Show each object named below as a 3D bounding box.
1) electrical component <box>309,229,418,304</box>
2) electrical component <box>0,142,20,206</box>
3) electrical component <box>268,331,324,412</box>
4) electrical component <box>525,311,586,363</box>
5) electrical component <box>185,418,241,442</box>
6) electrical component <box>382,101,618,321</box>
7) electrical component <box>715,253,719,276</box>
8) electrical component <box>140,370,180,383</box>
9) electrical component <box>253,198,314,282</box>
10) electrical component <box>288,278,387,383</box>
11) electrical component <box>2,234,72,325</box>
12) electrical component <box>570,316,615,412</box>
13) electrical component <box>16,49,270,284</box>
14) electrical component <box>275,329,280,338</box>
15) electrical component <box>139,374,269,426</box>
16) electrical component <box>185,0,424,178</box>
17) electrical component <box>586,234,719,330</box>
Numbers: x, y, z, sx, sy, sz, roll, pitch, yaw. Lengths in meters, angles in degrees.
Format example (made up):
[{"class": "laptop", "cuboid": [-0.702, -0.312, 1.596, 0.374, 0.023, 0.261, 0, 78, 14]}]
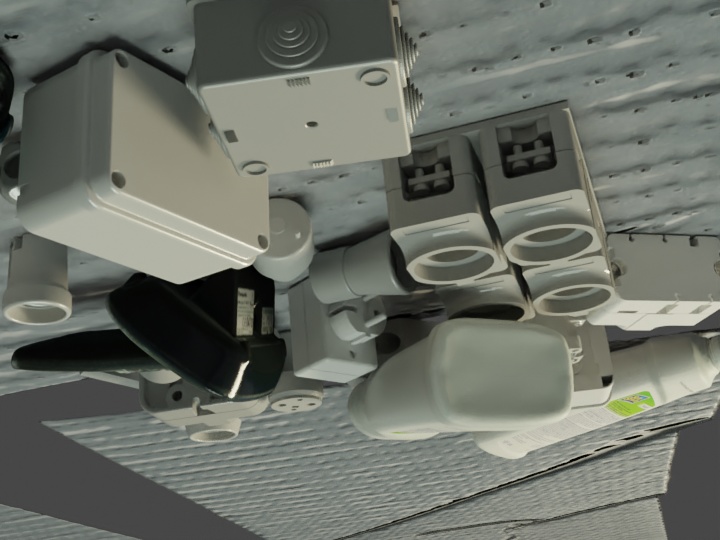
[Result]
[{"class": "electrical component", "cuboid": [0.000, 0.000, 0.699, 0.065, 0.044, 0.044, -13, 157, 28]}, {"class": "electrical component", "cuboid": [-0.164, -0.043, 0.562, 0.035, 0.035, 0.061, -9, 160, 8]}, {"class": "electrical component", "cuboid": [-0.053, 0.081, 0.862, 0.045, 0.055, 0.045, -5, 158, -2]}, {"class": "electrical component", "cuboid": [0.135, 0.038, 0.793, 0.081, 0.063, 0.042, -4, 158, -4]}, {"class": "electrical component", "cuboid": [-0.127, 0.116, 0.928, 0.066, 0.055, 0.048, -4, 158, -3]}, {"class": "electrical component", "cuboid": [0.091, -0.019, 0.647, 0.105, 0.060, 0.186, -12, 157, 15]}, {"class": "electrical component", "cuboid": [0.288, -0.002, 0.761, 0.062, 0.043, 0.043, -3, 157, -10]}, {"class": "electrical component", "cuboid": [-0.144, 0.054, 0.787, 0.045, 0.045, 0.055, -2, 157, -10]}, {"class": "electrical component", "cuboid": [-0.048, -0.013, 0.655, 0.040, 0.040, 0.078, -5, 158, -2]}, {"class": "electrical component", "cuboid": [-0.008, 0.035, 0.746, 0.047, 0.065, 0.077, 13, 151, -38]}, {"class": "electrical component", "cuboid": [-0.196, 0.006, 0.655, 0.040, 0.046, 0.040, -5, 158, -2]}, {"class": "electrical component", "cuboid": [0.142, 0.074, 0.865, 0.113, 0.078, 0.057, -7, 155, 3]}, {"class": "electrical component", "cuboid": [-0.099, -0.046, 0.513, 0.057, 0.078, 0.113, -17, 155, 32]}, {"class": "electrical component", "cuboid": [-0.081, 0.057, 0.813, 0.043, 0.043, 0.062, -5, 156, -2]}, {"class": "electrical component", "cuboid": [-0.124, 0.093, 0.875, 0.095, 0.053, 0.059, -9, 157, 9]}, {"class": "electrical component", "cuboid": [-0.023, -0.084, 0.478, 0.100, 0.048, 0.099, -7, 158, 4]}, {"class": "electrical component", "cuboid": [0.205, 0.009, 0.758, 0.089, 0.050, 0.055, 1, 157, -16]}]
